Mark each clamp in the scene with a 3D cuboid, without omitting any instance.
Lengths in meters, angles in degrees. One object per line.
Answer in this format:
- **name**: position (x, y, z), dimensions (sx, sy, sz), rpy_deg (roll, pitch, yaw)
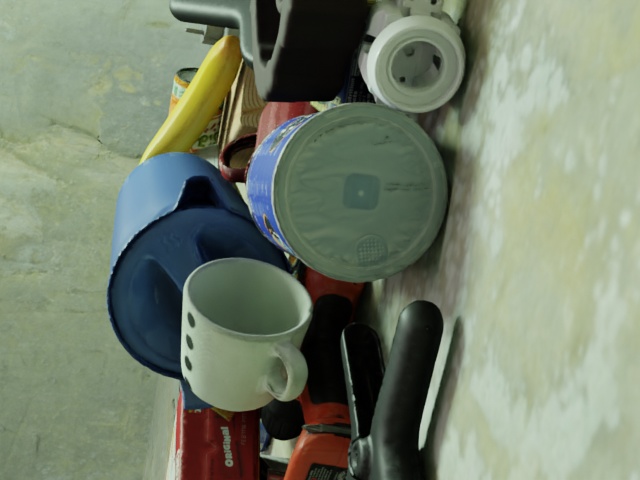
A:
- **clamp**: position (-0.031, -0.205, 0.897), dimensions (0.164, 0.036, 0.210), rpy_deg (-44, 48, 6)
- **clamp**: position (0.034, 0.119, 0.615), dimensions (0.120, 0.039, 0.171), rpy_deg (165, 113, -79)

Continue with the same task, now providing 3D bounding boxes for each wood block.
- **wood block**: position (-0.048, -0.124, 1.070), dimensions (0.206, 0.090, 0.090), rpy_deg (146, 130, -75)

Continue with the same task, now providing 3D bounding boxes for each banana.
- **banana**: position (-0.118, -0.125, 1.014), dimensions (0.198, 0.037, 0.069), rpy_deg (-50, 10, 32)

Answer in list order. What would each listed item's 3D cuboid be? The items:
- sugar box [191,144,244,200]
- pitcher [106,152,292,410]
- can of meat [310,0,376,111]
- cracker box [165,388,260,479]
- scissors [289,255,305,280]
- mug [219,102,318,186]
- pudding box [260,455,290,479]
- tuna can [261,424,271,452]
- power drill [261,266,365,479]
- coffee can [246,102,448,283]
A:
- **sugar box**: position (-0.085, 0.000, 1.072), dimensions (0.093, 0.048, 0.176), rpy_deg (-102, -8, -58)
- **pitcher**: position (-0.108, 0.016, 0.865), dimensions (0.149, 0.145, 0.243), rpy_deg (-46, 20, 4)
- **can of meat**: position (0.029, -0.132, 0.780), dimensions (0.102, 0.057, 0.084), rpy_deg (-123, 40, -73)
- **cracker box**: position (-0.097, 0.250, 0.895), dimensions (0.214, 0.072, 0.164), rpy_deg (106, 165, -45)
- **scissors**: position (-0.006, 0.001, 0.954), dimensions (0.202, 0.016, 0.096), rpy_deg (115, 155, -58)
- **mug**: position (-0.023, -0.068, 0.857), dimensions (0.081, 0.117, 0.093), rpy_deg (-88, -11, -51)
- **pudding box**: position (-0.040, 0.233, 0.901), dimensions (0.114, 0.039, 0.090), rpy_deg (156, 121, -78)
- **tuna can**: position (-0.069, 0.176, 1.104), dimensions (0.086, 0.033, 0.086), rpy_deg (-172, 90, -79)
- **power drill**: position (-0.007, 0.126, 0.767), dimensions (0.187, 0.057, 0.185), rpy_deg (-97, 19, -53)
- **coffee can**: position (0.011, -0.032, 0.672), dimensions (0.140, 0.102, 0.103), rpy_deg (-158, 76, -79)
